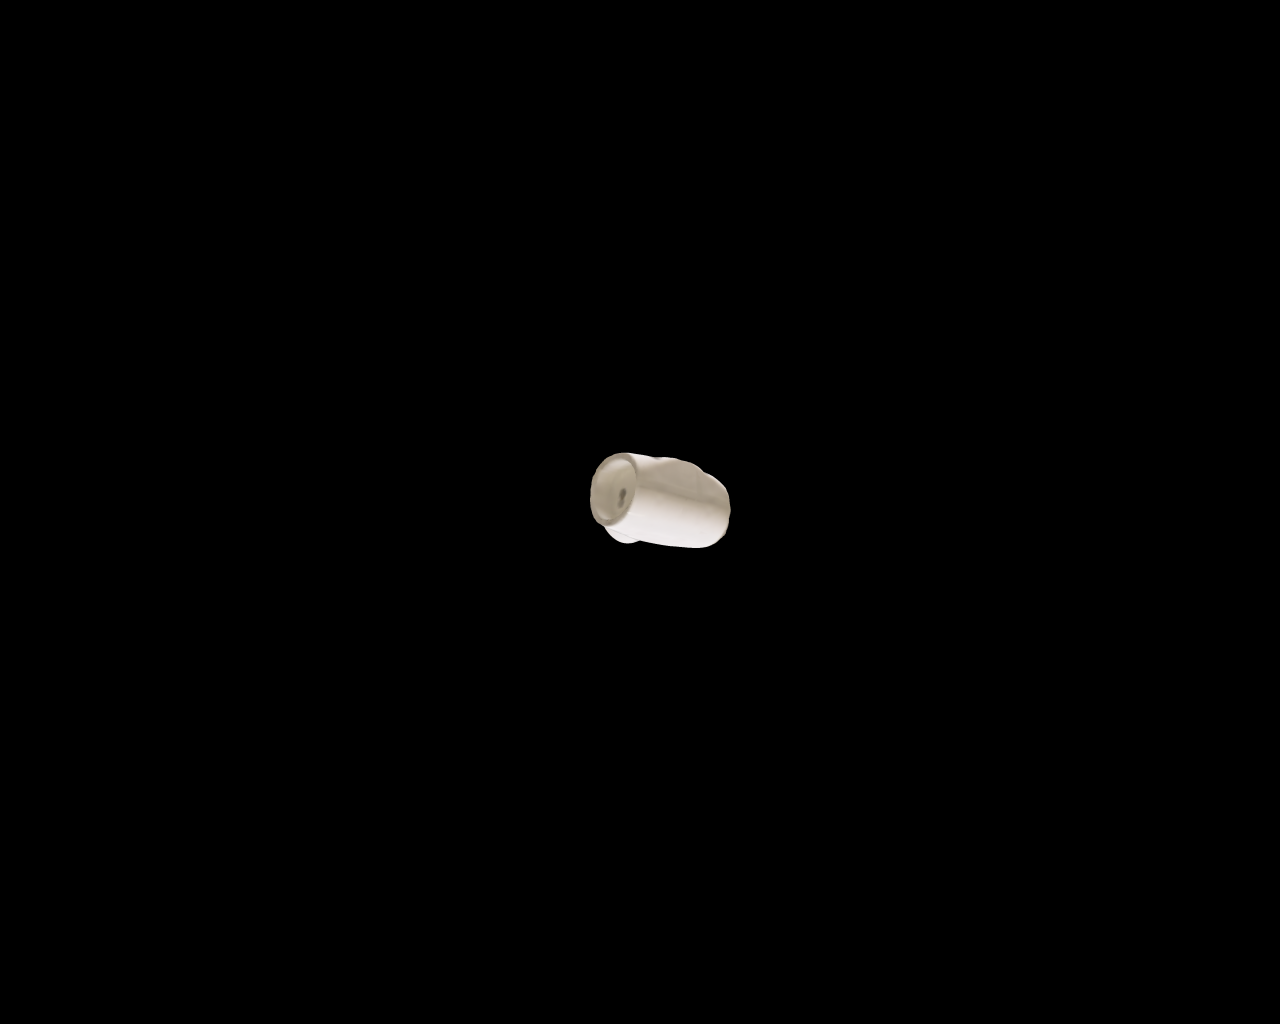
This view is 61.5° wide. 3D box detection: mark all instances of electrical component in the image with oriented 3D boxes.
[{"bbox_3d":[0.001,-0.003,0.650,0.077,0.044,0.079,14,-21,-40],"label":"electrical component"}]
